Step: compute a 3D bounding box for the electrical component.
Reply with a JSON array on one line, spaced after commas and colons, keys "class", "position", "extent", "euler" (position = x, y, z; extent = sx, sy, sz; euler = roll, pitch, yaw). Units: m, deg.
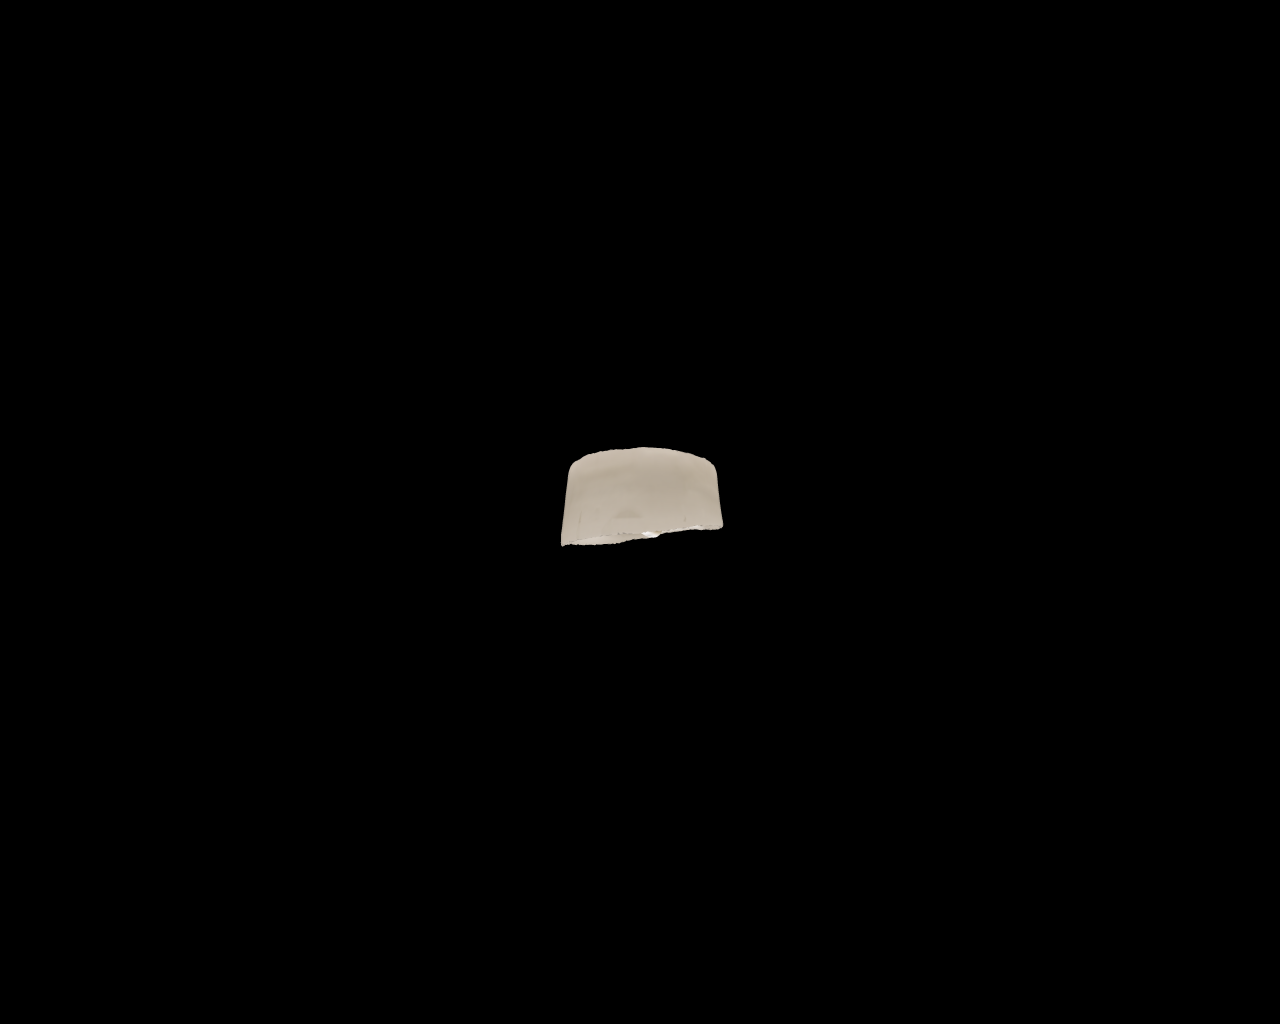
[{"class": "electrical component", "position": [0.001, -0.003, 0.650], "extent": [0.099, 0.064, 0.099], "euler": [0, -15, 0]}]
